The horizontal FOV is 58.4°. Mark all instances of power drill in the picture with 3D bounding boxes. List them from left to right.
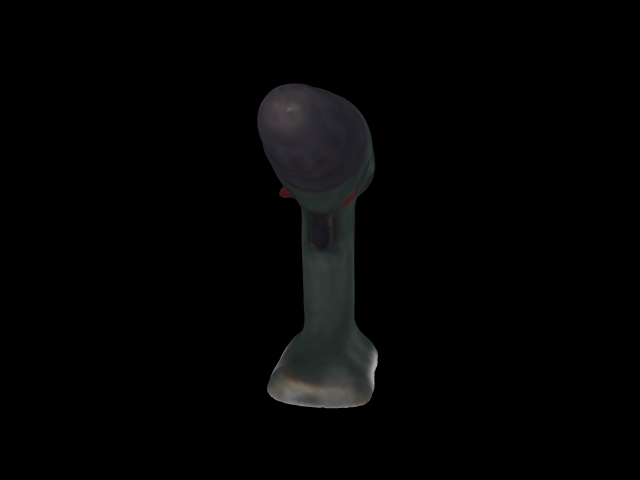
[{"bbox_3d":[0.004,0.001,0.400,0.075,0.208,0.230,2,14,8],"label":"power drill"}]
